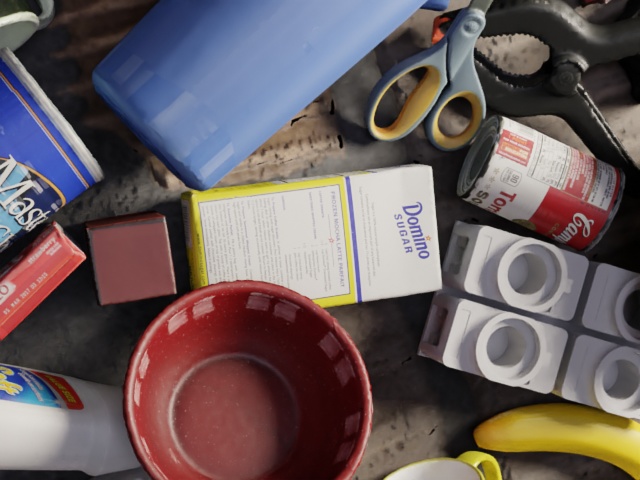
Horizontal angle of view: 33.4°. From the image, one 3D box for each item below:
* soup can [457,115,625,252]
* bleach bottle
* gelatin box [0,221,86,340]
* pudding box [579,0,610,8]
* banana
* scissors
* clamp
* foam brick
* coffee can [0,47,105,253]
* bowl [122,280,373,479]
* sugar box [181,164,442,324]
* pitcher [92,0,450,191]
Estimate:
[{"bbox_3d":[0.160,-0.042,0.778,0.102,0.068,0.068,23,88,-6],"label":"soup can"},{"bbox_3d":[-0.213,0.112,0.696,0.250,0.103,0.068,9,101,-21],"label":"bleach bottle"},{"bbox_3d":[-0.189,0.023,0.690,0.073,0.089,0.030,-44,103,-8],"label":"gelatin box"},{"bbox_3d":[0.232,-0.240,0.804,0.113,0.039,0.090,-29,100,-11],"label":"pudding box"},{"bbox_3d":[0.215,0.165,0.827,0.197,0.037,0.069,27,87,-14],"label":"banana"},{"bbox_3d":[0.113,-0.136,0.746,0.096,0.016,0.202,30,118,-29],"label":"scissors"},{"bbox_3d":[0.186,-0.132,0.772,0.210,0.036,0.165,22,122,-5],"label":"clamp"},{"bbox_3d":[-0.128,0.011,0.712,0.053,0.078,0.051,-9,97,-12],"label":"foam brick"},{"bbox_3d":[-0.223,-0.039,0.671,0.140,0.103,0.103,-38,101,-9],"label":"coffee can"},{"bbox_3d":[-0.050,0.110,0.697,0.162,0.055,0.162,6,66,-14],"label":"bowl"},{"bbox_3d":[-0.005,0.001,0.758,0.176,0.048,0.093,-7,98,-16],"label":"sugar box"},{"bbox_3d":[-0.036,-0.157,0.698,0.243,0.145,0.149,-44,79,-5],"label":"pitcher"}]
